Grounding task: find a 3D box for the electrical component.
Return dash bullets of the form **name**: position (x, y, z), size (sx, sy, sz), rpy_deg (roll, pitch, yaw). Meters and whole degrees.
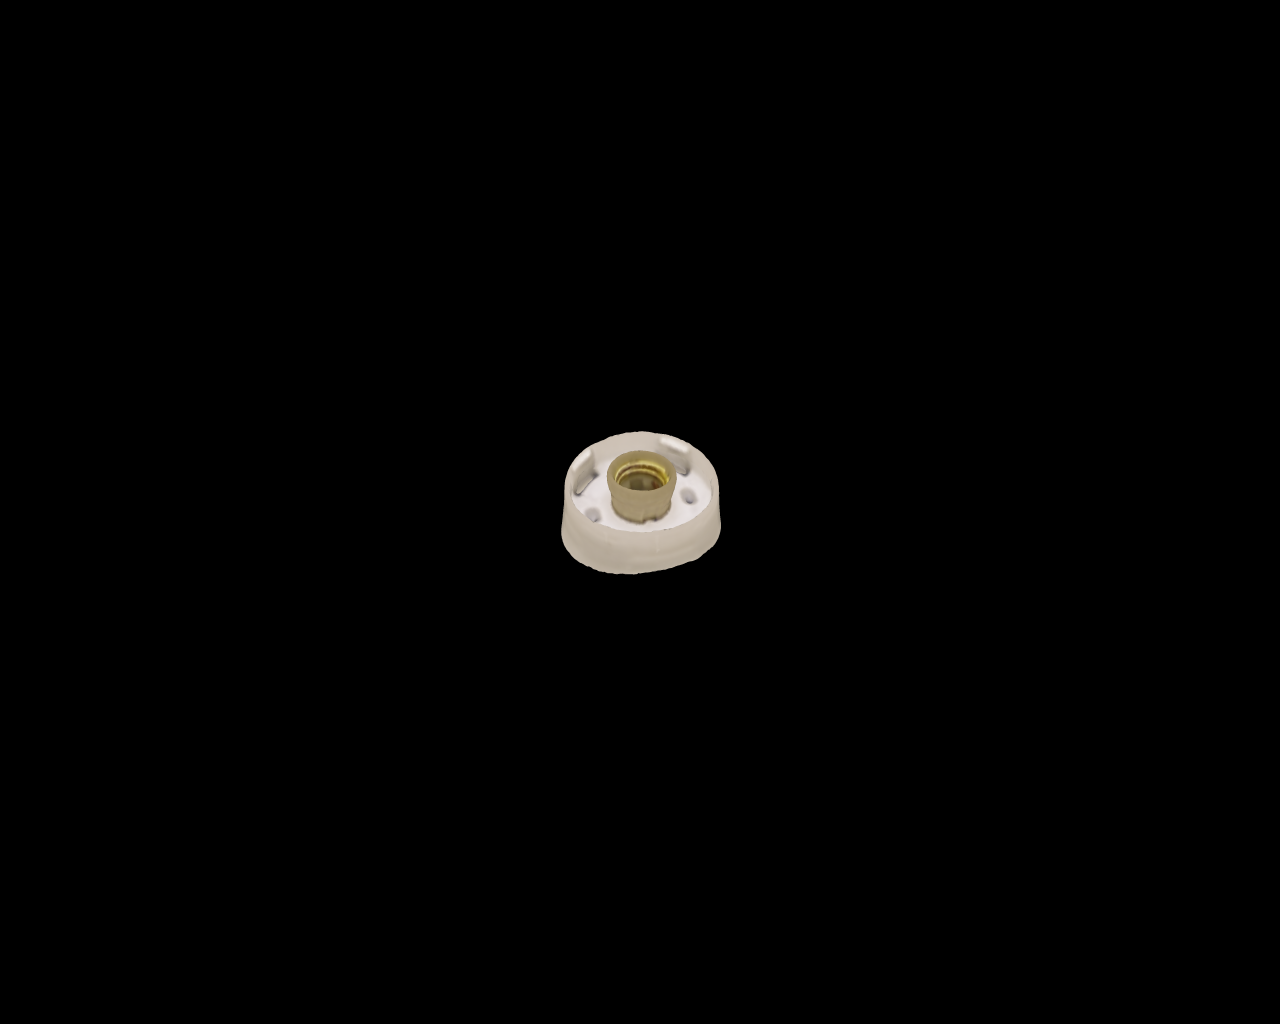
- **electrical component**: position (0.001, -0.003, 0.650), size (0.099, 0.099, 0.064), rpy_deg (0, -45, 0)
